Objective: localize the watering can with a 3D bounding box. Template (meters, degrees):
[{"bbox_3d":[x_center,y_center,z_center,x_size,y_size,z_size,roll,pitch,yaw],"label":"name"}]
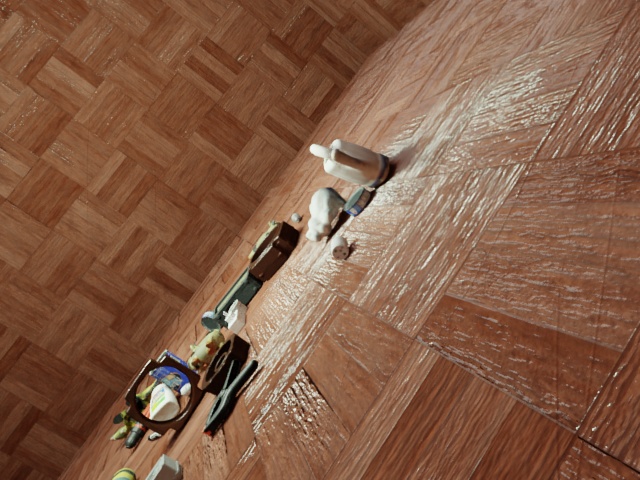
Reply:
[{"bbox_3d":[0.087,-0.210,1.401,0.351,0.224,0.103,-125,53,-74],"label":"watering can"}]

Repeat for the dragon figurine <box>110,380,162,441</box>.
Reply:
[{"bbox_3d":[-0.747,0.690,2.169,0.412,0.122,0.242,-53,5,-4],"label":"dragon figurine"}]

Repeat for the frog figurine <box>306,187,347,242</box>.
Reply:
[{"bbox_3d":[0.005,-0.078,1.551,0.160,0.121,0.139,-42,32,-5],"label":"frog figurine"}]
